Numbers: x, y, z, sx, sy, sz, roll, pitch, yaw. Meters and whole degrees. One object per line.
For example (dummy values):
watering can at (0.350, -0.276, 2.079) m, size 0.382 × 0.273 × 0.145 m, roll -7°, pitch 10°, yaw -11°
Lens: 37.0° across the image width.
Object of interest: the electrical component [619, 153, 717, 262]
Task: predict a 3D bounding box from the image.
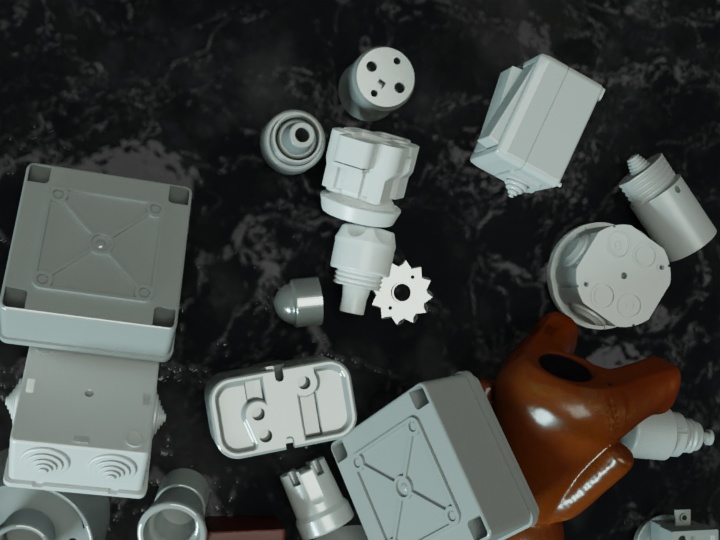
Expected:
electrical component at (0.226, -0.051, 0.805) m, size 0.043 × 0.043 × 0.081 m, roll -37°, pitch 97°, yaw -10°

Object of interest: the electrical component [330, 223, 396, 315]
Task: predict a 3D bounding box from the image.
electrical component at (0.000, 0.000, 0.755) m, size 0.043 × 0.043 × 0.062 m, roll 12°, pitch 89°, yaw -12°

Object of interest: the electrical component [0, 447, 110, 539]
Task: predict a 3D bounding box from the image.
electrical component at (-0.217, 0.170, 0.708) m, size 0.099 × 0.064 × 0.099 m, roll -2°, pitch 103°, yaw -7°

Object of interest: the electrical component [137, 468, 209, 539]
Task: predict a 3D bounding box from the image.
electrical component at (-0.121, 0.160, 0.715) m, size 0.044 × 0.065 × 0.044 m, roll 0°, pitch 105°, yaw -1°

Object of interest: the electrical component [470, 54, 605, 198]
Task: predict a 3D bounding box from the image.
electrical component at (0.120, -0.100, 0.773) m, size 0.061 × 0.062 × 0.096 m, roll 27°, pitch 84°, yaw -11°

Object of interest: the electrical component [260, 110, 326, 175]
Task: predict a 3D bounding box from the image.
electrical component at (-0.044, -0.088, 0.736) m, size 0.043 × 0.062 × 0.043 m, roll 0°, pitch 90°, yaw -12°

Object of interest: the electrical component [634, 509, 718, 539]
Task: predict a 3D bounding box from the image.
electrical component at (0.235, 0.209, 0.799) m, size 0.048 × 0.055 × 0.066 m, roll 0°, pitch 90°, yaw -12°

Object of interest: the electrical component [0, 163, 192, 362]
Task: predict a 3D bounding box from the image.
electrical component at (-0.168, -0.004, 0.691) m, size 0.109 × 0.056 × 0.108 m, roll 8°, pitch 60°, yaw -12°

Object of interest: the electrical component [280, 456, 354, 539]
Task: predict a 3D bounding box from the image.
electrical component at (-0.031, 0.158, 0.750) m, size 0.040 × 0.040 × 0.046 m, roll -24°, pitch 88°, yaw -12°

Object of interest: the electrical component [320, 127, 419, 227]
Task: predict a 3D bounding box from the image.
electrical component at (0.005, -0.064, 0.745) m, size 0.058 × 0.078 × 0.057 m, roll 19°, pitch 105°, yaw 20°

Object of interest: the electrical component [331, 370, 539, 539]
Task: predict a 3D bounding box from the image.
electrical component at (0.047, 0.139, 0.714) m, size 0.056 × 0.109 × 0.108 m, roll -5°, pitch 64°, yaw -44°

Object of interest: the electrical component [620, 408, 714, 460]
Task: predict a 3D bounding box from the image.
electrical component at (0.227, 0.122, 0.806) m, size 0.078 × 0.040 × 0.040 m, roll 7°, pitch 88°, yaw -13°

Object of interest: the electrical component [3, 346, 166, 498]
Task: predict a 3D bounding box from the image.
electrical component at (-0.175, 0.092, 0.689) m, size 0.100 × 0.048 × 0.099 m, roll 8°, pitch 45°, yaw -12°

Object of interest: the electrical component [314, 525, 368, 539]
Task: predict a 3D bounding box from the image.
electrical component at (-0.003, 0.238, 0.754) m, size 0.099 × 0.064 × 0.099 m, roll -2°, pitch 103°, yaw -8°

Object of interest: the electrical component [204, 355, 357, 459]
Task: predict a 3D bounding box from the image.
electrical component at (-0.056, 0.091, 0.734) m, size 0.095 × 0.059 × 0.053 m, roll -9°, pitch 92°, yaw -12°

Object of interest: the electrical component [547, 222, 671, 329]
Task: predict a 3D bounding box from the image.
electrical component at (0.183, 0.004, 0.792) m, size 0.080 × 0.051 × 0.080 m, roll 0°, pitch 90°, yaw -13°

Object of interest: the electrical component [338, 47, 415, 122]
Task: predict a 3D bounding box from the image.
electrical component at (0.012, -0.130, 0.752) m, size 0.045 × 0.055 × 0.045 m, roll 0°, pitch 90°, yaw -12°
